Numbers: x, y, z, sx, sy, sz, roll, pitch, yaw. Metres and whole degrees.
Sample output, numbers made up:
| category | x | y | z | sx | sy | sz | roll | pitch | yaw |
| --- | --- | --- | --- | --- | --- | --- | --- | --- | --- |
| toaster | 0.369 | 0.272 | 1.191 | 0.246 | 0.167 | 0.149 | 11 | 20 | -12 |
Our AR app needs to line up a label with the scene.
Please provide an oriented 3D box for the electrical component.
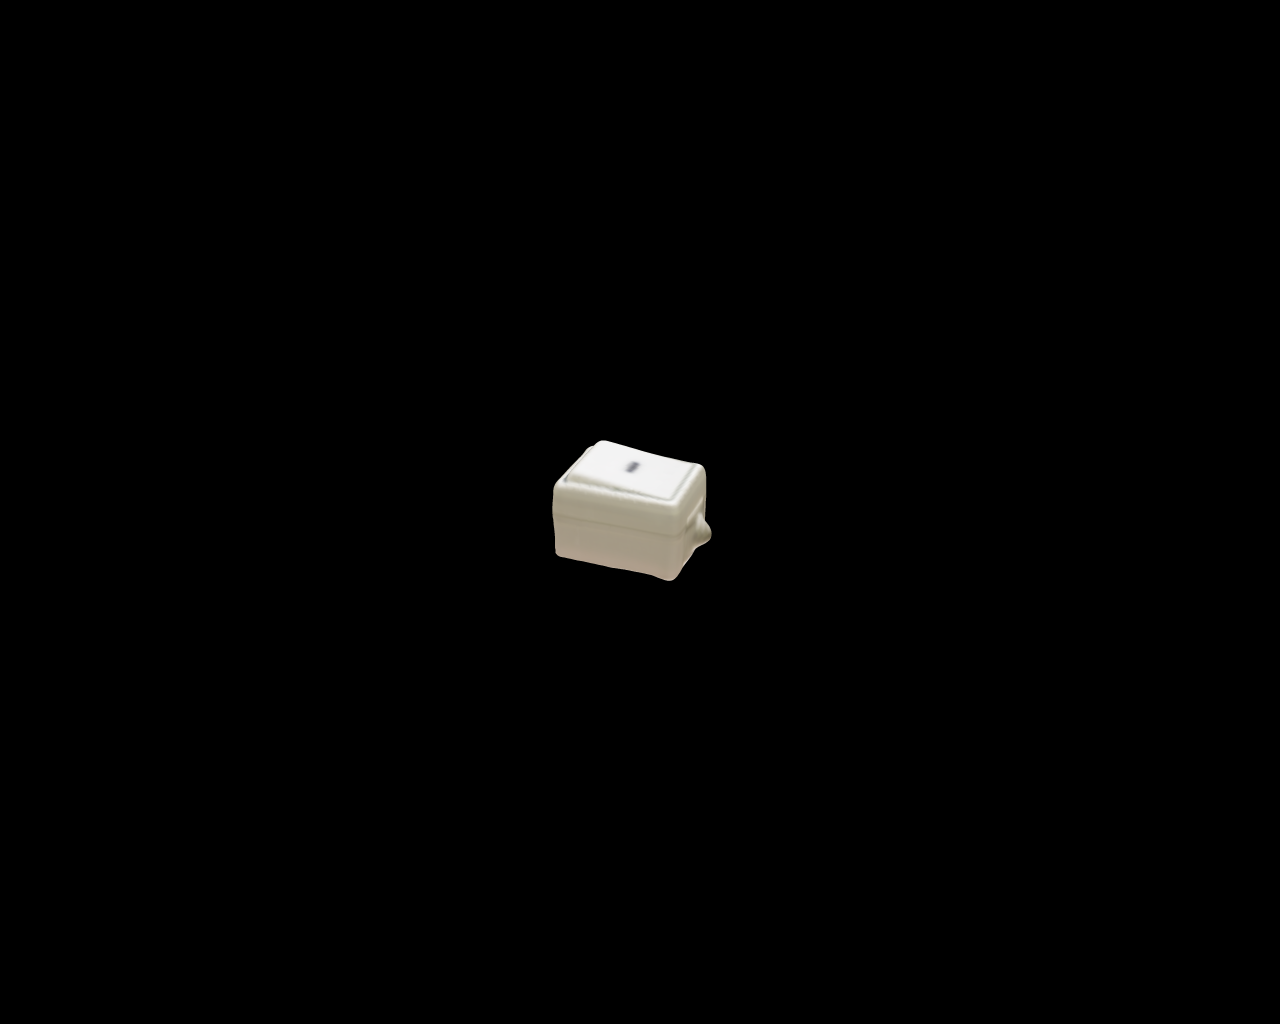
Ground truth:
| category | x | y | z | sx | sy | sz | roll | pitch | yaw |
| --- | --- | --- | --- | --- | --- | --- | --- | --- | --- |
| electrical component | 0.001 | -0.003 | 0.650 | 0.096 | 0.061 | 0.062 | 11 | 32 | 18 |
